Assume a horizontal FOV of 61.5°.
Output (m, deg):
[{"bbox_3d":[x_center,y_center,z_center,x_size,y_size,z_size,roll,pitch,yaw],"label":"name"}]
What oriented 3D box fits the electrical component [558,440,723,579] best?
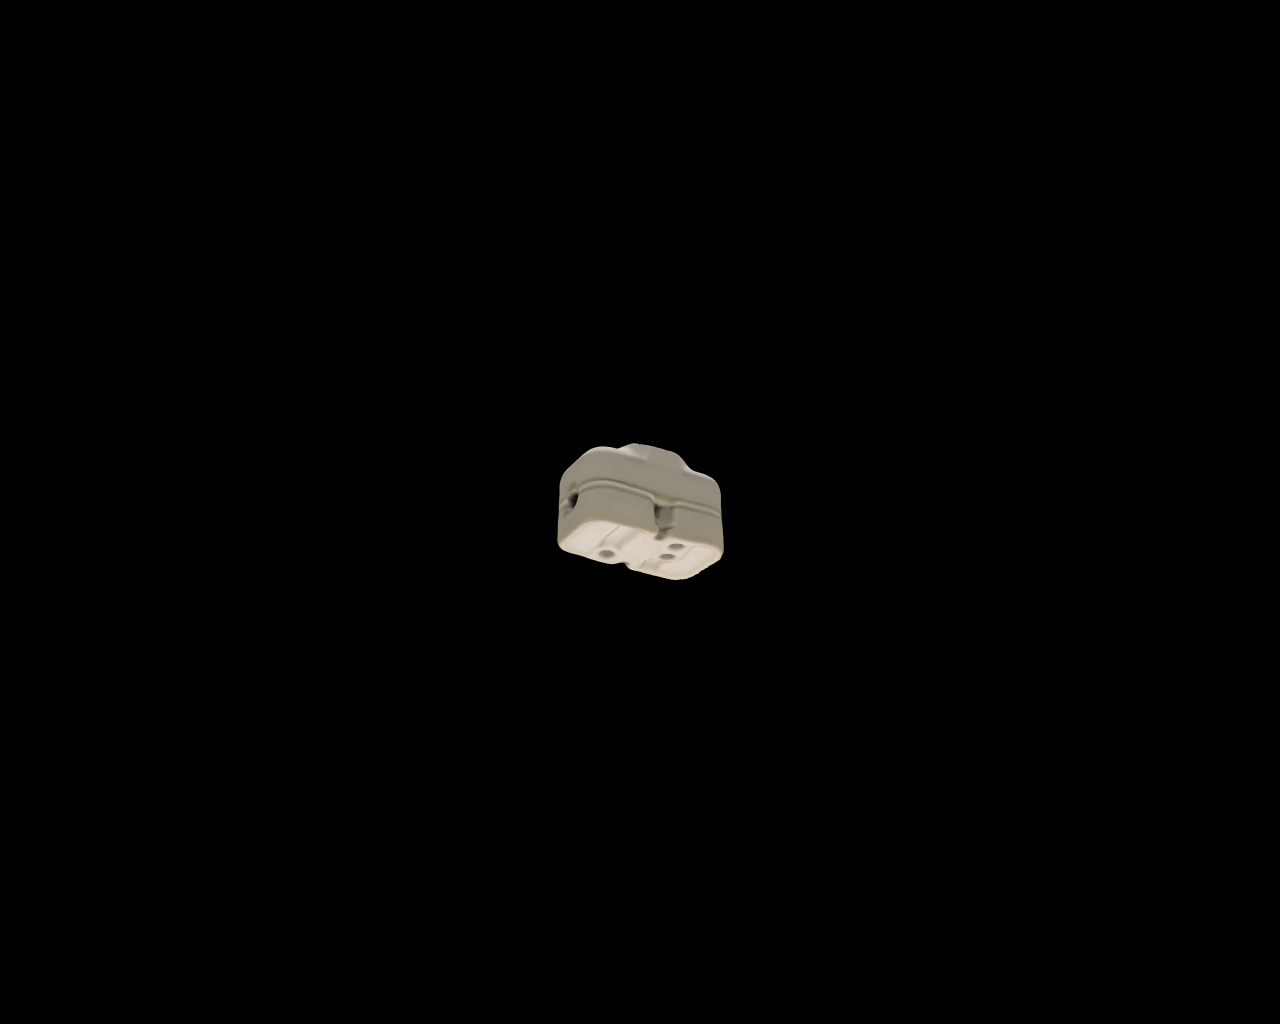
[{"bbox_3d":[0.001,-0.003,0.650,0.095,0.059,0.053,15,-32,-27],"label":"electrical component"}]
